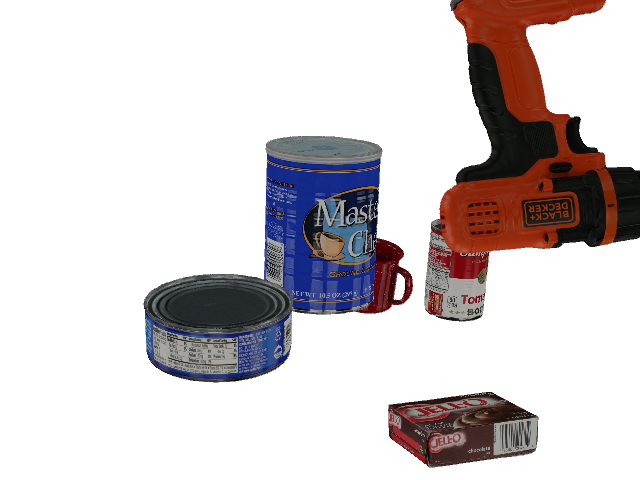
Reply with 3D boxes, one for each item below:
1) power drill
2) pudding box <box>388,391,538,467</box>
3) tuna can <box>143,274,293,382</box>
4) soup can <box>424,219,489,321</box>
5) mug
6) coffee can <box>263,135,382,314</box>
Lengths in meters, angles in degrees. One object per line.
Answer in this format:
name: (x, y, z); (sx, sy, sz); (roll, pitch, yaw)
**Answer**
power drill: (0.164, -0.088, 0.707); (0.184, 0.187, 0.057); (-6, 0, -3)
pudding box: (0.130, 0.173, 0.986); (0.113, 0.039, 0.090); (-2, 9, -20)
tuna can: (-0.059, 0.050, 0.619); (0.086, 0.034, 0.086); (1, 19, 0)
soup can: (0.153, 0.032, 1.196); (0.068, 0.102, 0.068); (3, 15, -1)
mug: (0.075, 0.052, 1.475); (0.117, 0.081, 0.093); (18, 24, 27)
coffee can: (0.001, -0.016, 0.955); (0.103, 0.140, 0.103); (2, 15, -1)
